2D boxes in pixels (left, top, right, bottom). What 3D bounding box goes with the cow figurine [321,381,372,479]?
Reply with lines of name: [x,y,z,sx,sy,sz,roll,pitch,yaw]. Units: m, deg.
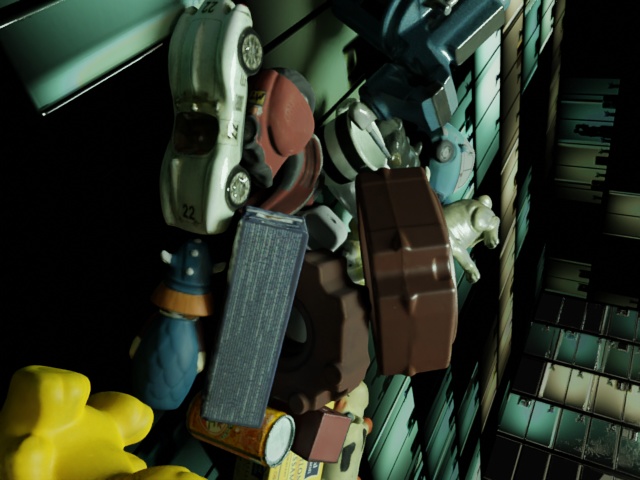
cow figurine: [0.029,0.306,0.832,0.127,0.086,0.194,11,91,-67]

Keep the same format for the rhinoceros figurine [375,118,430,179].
rhinoceros figurine: [0.121,-0.123,0.859,0.190,0.073,0.112,47,49,-54]

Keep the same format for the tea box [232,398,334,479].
tea box: [-0.048,0.266,0.672,0.098,0.068,0.169,7,92,-46]

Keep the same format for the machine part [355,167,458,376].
machine part: [0.094,0.034,0.615,0.201,0.087,0.201,-94,175,-48]

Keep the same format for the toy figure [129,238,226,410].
toy figure: [-0.130,0.073,0.486,0.064,0.058,0.154,16,89,-38]

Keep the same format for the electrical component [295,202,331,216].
electrical component: [-0.001,-0.004,0.702,0.078,0.045,0.102,-46,137,-42]

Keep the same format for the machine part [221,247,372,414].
machine part: [-0.029,0.088,0.561,0.056,0.180,0.179,-10,108,-56]

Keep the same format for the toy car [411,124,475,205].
toy car: [0.224,-0.137,0.962,0.103,0.109,0.161,-6,116,-14]

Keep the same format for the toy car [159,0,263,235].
toy car: [-0.098,-0.105,0.466,0.056,0.074,0.201,-9,108,-59]

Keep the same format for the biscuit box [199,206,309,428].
biscuit box: [-0.064,0.073,0.501,0.059,0.063,0.202,-108,-149,-73]

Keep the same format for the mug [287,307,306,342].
mug: [-0.004,0.124,0.690,0.107,0.110,0.080,-64,155,1]

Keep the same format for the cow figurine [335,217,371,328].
cow figurine: [0.051,0.049,0.782,0.068,0.098,0.167,-6,86,-54]

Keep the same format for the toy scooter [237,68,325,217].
toy scooter: [-0.049,-0.078,0.566,0.135,0.075,0.183,-56,149,-32]

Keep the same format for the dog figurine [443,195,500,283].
dog figurine: [0.197,-0.032,0.915,0.190,0.121,0.172,29,72,-23]

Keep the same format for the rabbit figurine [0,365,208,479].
rabbit figurine: [-0.156,0.180,0.365,0.121,0.173,0.162,72,36,-47]

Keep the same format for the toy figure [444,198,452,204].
toy figure: [0.220,-0.021,1.054,0.082,0.089,0.180,-11,102,-64]

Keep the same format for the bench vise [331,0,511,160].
bench vise: [0.086,-0.239,0.627,0.223,0.241,0.128,-49,151,13]
